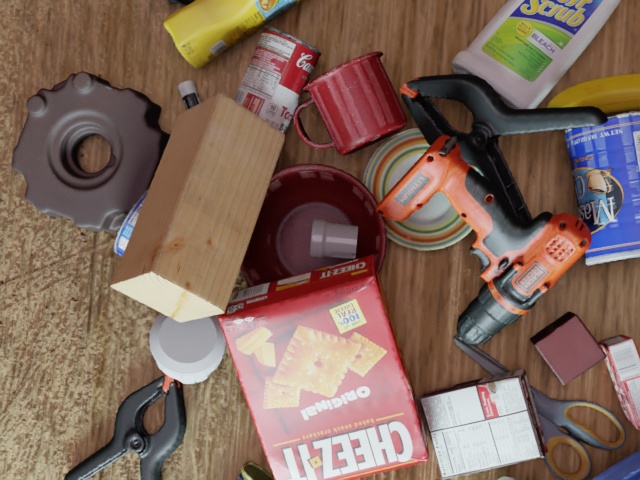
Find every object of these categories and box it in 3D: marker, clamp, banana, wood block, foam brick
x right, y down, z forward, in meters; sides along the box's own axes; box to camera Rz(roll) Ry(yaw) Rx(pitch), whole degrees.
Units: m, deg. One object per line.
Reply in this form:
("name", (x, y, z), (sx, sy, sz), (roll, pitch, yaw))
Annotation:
("marker", (-0.128, -0.117, 1.176), (0.020, 0.020, 0.121), (-21, 85, 6))
("clamp", (0.170, -0.097, 1.087), (0.210, 0.036, 0.165), (29, 123, 22))
("clamp", (-0.188, 0.230, 1.157), (0.120, 0.039, 0.171), (34, 92, 6))
("banana", (0.317, -0.144, 1.096), (0.198, 0.069, 0.037), (-10, 127, 0))
("wood block", (-0.121, -0.032, 1.082), (0.090, 0.091, 0.206), (31, 62, -29))
("foam brick", (0.250, 0.109, 1.083), (0.053, 0.078, 0.051), (-35, 85, 5))

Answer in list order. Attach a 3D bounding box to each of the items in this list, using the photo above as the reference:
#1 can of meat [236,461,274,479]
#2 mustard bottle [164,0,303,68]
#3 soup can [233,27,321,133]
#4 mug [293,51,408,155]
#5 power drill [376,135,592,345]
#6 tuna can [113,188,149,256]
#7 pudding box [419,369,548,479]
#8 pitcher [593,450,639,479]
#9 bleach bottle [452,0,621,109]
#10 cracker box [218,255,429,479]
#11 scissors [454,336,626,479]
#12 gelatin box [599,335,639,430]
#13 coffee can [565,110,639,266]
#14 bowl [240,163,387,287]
("can of meat", (-0.063, 0.300, 1.128), (0.102, 0.057, 0.084), (36, 94, 9))
("mustard bottle", (-0.069, -0.258, 1.136), (0.191, 0.096, 0.058), (-31, 82, 5))
("soup can", (-0.050, -0.168, 1.144), (0.068, 0.068, 0.102), (25, 91, 8))
("mug", (0.030, -0.136, 1.120), (0.117, 0.093, 0.081), (-25, 89, -3))
("power drill", (0.150, 0.000, 1.079), (0.187, 0.057, 0.185), (40, 121, 0))
("tuna can", (-0.183, -0.014, 1.145), (0.034, 0.086, 0.086), (31, 91, 6))
("pudding box", (0.168, 0.191, 1.102), (0.114, 0.039, 0.090), (-16, 87, 20))
("pitcher", (0.365, 0.246, 1.031), (0.243, 0.149, 0.145), (-34, 79, 2))
("bleach bottle", (0.252, -0.252, 1.111), (0.102, 0.068, 0.251), (37, 90, 8))
("cracker box", (0.006, 0.140, 1.084), (0.164, 0.072, 0.213), (-15, 107, 7))
("scissors", (0.217, 0.183, 1.115), (0.202, 0.016, 0.096), (22, 90, 9))
("gelatin box", (0.312, 0.142, 1.076), (0.030, 0.073, 0.089), (-19, 86, 7))
("coffee can", (0.308, -0.051, 1.071), (0.103, 0.102, 0.140), (-9, 86, 7))
("bowl", (-0.007, 0.001, 1.135), (0.162, 0.055, 0.162), (0, 87, 8))
